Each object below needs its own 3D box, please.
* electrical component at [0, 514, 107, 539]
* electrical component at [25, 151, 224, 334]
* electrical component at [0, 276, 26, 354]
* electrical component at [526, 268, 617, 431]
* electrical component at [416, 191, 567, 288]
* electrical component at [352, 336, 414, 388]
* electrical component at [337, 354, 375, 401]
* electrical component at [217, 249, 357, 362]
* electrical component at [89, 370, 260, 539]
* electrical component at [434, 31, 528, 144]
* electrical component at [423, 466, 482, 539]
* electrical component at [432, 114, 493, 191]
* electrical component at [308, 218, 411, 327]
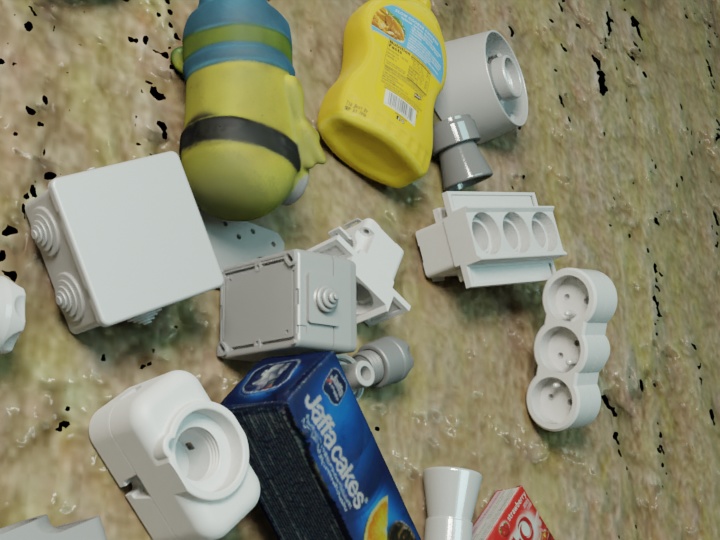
[{"bbox_3d":[-0.208,0.164,0.465,0.186,0.105,0.060,-15,84,-48],"label":"electrical component"},{"bbox_3d":[-0.142,-0.016,0.645,0.100,0.048,0.099,-21,91,-42],"label":"electrical component"},{"bbox_3d":[-0.212,0.021,0.568,0.062,0.043,0.043,12,65,-41],"label":"electrical component"},{"bbox_3d":[0.190,0.068,0.925,0.074,0.052,0.138,4,95,-50],"label":"electrical component"},{"bbox_3d":[0.109,-0.023,0.899,0.121,0.063,0.078,-4,76,-46],"label":"electrical component"},{"bbox_3d":[0.009,0.070,0.780,0.061,0.035,0.035,-15,84,-45],"label":"electrical component"},{"bbox_3d":[-0.017,0.077,0.729,0.048,0.062,0.048,20,60,-39],"label":"electrical component"},{"bbox_3d":[-0.041,0.025,0.699,0.061,0.096,0.061,11,74,-43],"label":"electrical component"},{"bbox_3d":[-0.105,0.110,0.628,0.054,0.059,0.095,-39,102,-47],"label":"electrical component"},{"bbox_3d":[0.110,-0.167,0.978,0.099,0.064,0.099,34,48,-49],"label":"electrical component"},{"bbox_3d":[0.066,0.180,0.787,0.044,0.044,0.065,24,62,-37],"label":"electrical component"},{"bbox_3d":[0.084,-0.100,0.920,0.045,0.045,0.055,-13,83,-47],"label":"electrical component"},{"bbox_3d":[0.000,0.000,0.794,0.081,0.042,0.063,45,45,-24],"label":"electrical component"}]
